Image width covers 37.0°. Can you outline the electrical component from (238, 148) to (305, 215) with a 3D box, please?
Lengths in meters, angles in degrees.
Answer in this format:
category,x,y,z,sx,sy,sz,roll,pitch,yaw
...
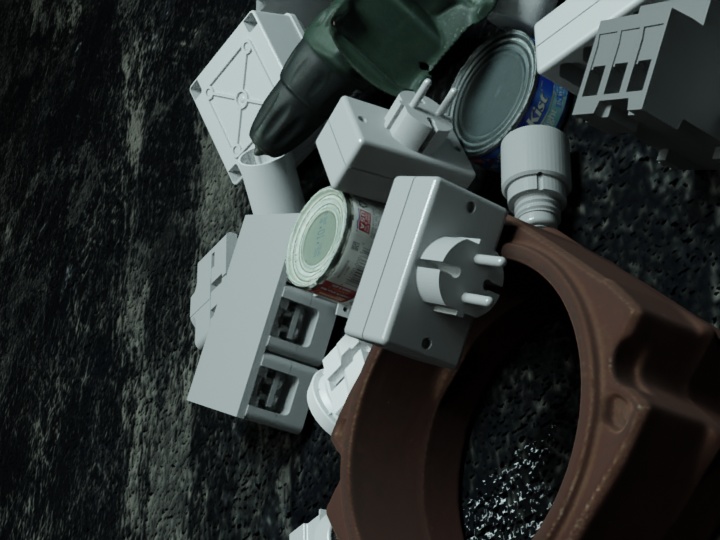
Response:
category,x,y,z,sx,sy,sz,roll,pitch,yaw
electrical component,-0.067,-0.057,0.867,0.043,0.043,0.081,43,151,58

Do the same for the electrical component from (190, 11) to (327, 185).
category,x,y,z,sx,sy,sz,roll,pitch,yaw
electrical component,-0.079,-0.143,0.909,0.109,0.056,0.108,-41,66,37

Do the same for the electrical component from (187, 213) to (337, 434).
category,x,y,z,sx,sy,sz,roll,pitch,yaw
electrical component,-0.062,0.039,0.801,0.089,0.062,0.150,3,74,58

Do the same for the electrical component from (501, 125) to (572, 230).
category,x,y,z,sx,sy,sz,roll,pitch,yaw
electrical component,0.102,-0.047,0.618,0.040,0.040,0.078,-31,47,46

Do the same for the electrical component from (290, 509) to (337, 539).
category,x,y,z,sx,sy,sz,roll,pitch,yaw
electrical component,-0.014,0.175,0.658,0.055,0.048,0.066,-47,36,44

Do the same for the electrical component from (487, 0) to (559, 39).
category,x,y,z,sx,sy,sz,roll,pitch,yaw
electrical component,0.111,-0.185,0.690,0.040,0.040,0.078,24,92,59

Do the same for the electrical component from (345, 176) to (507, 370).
category,x,y,z,sx,sy,sz,roll,pitch,yaw
electrical component,0.042,0.002,0.508,0.076,0.047,0.083,9,79,59

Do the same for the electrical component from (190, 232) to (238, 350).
category,x,y,z,sx,sy,sz,roll,pitch,yaw
electrical component,-0.104,0.025,0.887,0.056,0.050,0.089,-40,41,38

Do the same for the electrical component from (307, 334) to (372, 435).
category,x,y,z,sx,sy,sz,roll,pitch,yaw
electrical component,0.003,0.074,0.682,0.057,0.058,0.078,-48,36,26

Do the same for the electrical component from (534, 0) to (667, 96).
category,x,y,z,sx,sy,sz,roll,pitch,yaw
electrical component,0.144,-0.152,0.610,0.083,0.047,0.075,-33,46,45

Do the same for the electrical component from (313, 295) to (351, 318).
category,x,y,z,sx,sy,sz,roll,pitch,yaw
electrical component,0.000,0.000,0.745,0.055,0.048,0.066,-16,58,62

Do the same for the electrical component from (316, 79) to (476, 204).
category,x,y,z,sx,sy,sz,roll,pitch,yaw
electrical component,0.030,-0.080,0.640,0.075,0.083,0.047,-56,35,32
